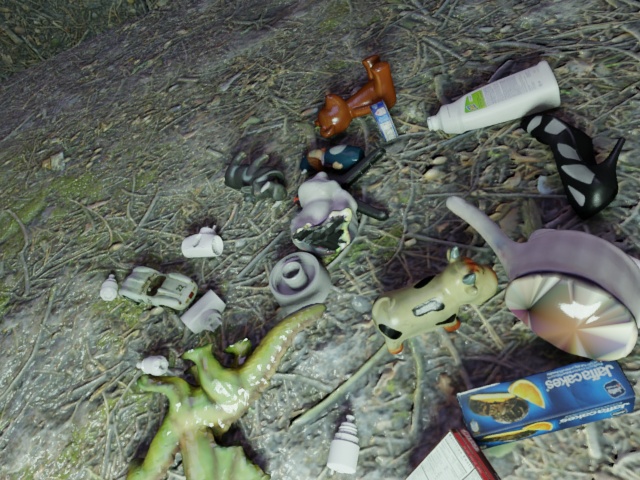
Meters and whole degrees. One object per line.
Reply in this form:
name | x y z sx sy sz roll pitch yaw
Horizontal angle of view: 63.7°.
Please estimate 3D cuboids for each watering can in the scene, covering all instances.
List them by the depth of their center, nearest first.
watering can | 0.311 0.039 0.712 0.350 0.102 0.228 23 35 23

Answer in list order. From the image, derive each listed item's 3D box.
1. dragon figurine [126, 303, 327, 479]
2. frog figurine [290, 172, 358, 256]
dragon figurine | -0.141 0.278 0.800 0.409 0.120 0.247 -26 62 6
frog figurine | 0.003 -0.050 0.989 0.136 0.121 0.163 -39 31 15
